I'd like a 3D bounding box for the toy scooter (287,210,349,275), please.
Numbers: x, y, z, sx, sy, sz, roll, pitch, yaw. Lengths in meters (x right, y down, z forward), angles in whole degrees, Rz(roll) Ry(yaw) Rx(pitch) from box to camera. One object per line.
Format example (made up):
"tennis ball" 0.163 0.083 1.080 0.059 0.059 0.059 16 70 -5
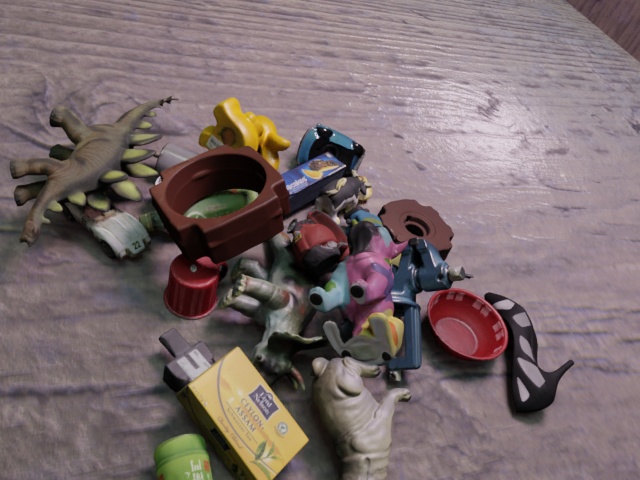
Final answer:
"toy scooter" -0.002 -0.003 0.954 0.135 0.075 0.183 53 21 21

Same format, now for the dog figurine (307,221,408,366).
"dog figurine" 0.086 0.075 0.872 0.191 0.108 0.219 64 33 -12

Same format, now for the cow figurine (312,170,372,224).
"cow figurine" 0.059 -0.107 1.177 0.068 0.098 0.167 35 46 22

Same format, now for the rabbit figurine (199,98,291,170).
"rabbit figurine" -0.139 -0.220 1.123 0.162 0.121 0.173 33 27 8

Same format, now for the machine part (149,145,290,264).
"machine part" -0.168 -0.064 0.912 0.201 0.087 0.201 -29 48 -19

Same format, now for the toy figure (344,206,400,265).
"toy figure" 0.104 0.004 1.091 0.082 0.089 0.180 -6 52 -16

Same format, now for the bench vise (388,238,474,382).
"bench vise" 0.152 0.125 0.944 0.224 0.128 0.240 -6 68 22

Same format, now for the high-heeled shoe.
"high-heeled shoe" 0.358 0.210 1.023 0.145 0.086 0.249 -34 42 -7

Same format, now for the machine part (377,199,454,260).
"machine part" 0.205 -0.018 1.174 0.179 0.056 0.179 11 43 -11

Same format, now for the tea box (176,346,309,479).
"tea box" -0.109 0.249 0.753 0.169 0.068 0.098 51 50 3

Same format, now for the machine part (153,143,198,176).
"machine part" -0.244 -0.135 1.103 0.243 0.079 0.079 23 44 2

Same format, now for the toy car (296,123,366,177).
"toy car" 0.020 -0.215 1.267 0.161 0.109 0.103 12 26 -22

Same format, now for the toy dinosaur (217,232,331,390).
"toy dinosaur" -0.060 0.086 0.940 0.192 0.131 0.405 32 35 -13

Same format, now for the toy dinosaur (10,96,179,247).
"toy dinosaur" -0.399 -0.157 0.982 0.199 0.105 0.471 16 47 -5

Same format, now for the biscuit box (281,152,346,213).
"biscuit box" -0.036 -0.118 1.144 0.059 0.062 0.203 42 50 20

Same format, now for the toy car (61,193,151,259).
"toy car" -0.391 -0.038 0.968 0.202 0.056 0.073 37 46 17

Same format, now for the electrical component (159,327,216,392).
"electrical component" -0.202 0.193 0.821 0.119 0.047 0.075 39 46 18

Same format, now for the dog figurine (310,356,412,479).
"dog figurine" 0.036 0.280 0.768 0.172 0.121 0.190 27 44 -3
